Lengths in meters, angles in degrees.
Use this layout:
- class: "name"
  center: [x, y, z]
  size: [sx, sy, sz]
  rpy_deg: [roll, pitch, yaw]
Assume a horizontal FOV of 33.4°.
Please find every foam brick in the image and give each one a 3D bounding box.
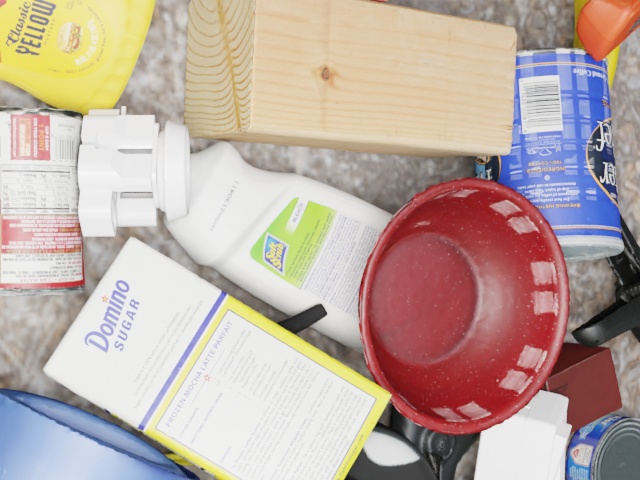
- class: "foam brick"
  center: [0.190, 0.118, 0.843]
  size: [0.078, 0.051, 0.053]
  rpy_deg: [-17, 99, -32]

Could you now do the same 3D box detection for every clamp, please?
- class: "clamp"
  center: [0.260, 0.049, 0.873]
  size: [0.209, 0.036, 0.164]
  rpy_deg: [38, 47, -33]
- class: "clamp"
  center: [0.069, 0.148, 0.775]
  size: [0.120, 0.039, 0.171]
  rpy_deg: [22, 77, -37]

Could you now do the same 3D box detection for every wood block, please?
- class: "wood block"
  center: [0.023, -0.106, 0.707]
  size: [0.205, 0.090, 0.091]
  rpy_deg: [2, 91, -33]

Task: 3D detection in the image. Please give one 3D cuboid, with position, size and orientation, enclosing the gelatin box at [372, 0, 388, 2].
- class: "gelatin box"
  center: [0.018, -0.198, 0.710]
  size: [0.030, 0.073, 0.089]
  rpy_deg: [5, 89, -34]

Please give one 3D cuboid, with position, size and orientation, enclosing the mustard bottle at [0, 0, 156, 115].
- class: "mustard bottle"
  center: [-0.191, -0.134, 0.578]
  size: [0.191, 0.058, 0.096]
  rpy_deg: [13, 117, -31]

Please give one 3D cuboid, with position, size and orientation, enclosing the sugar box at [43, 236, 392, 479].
- class: "sugar box"
  center: [-0.058, 0.084, 0.614]
  size: [0.176, 0.048, 0.093]
  rpy_deg: [32, 75, 1]

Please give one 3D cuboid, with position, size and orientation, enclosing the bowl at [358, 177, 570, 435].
- class: "bowl"
  center: [0.082, 0.041, 0.689]
  size: [0.161, 0.055, 0.162]
  rpy_deg: [-1, 93, -27]

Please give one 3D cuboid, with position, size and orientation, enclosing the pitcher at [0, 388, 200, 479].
- class: "pitcher"
  center: [-0.163, 0.210, 0.567]
  size: [0.144, 0.149, 0.243]
  rpy_deg: [30, 78, -32]

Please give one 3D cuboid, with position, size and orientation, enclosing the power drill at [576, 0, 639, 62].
- class: "power drill"
  center: [0.149, -0.211, 0.749]
  size: [0.188, 0.057, 0.184]
  rpy_deg: [43, 57, 12]

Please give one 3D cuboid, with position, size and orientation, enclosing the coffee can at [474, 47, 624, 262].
- class: "coffee can"
  center: [0.163, -0.057, 0.778]
  size: [0.102, 0.103, 0.140]
  rpy_deg: [3, 80, -33]

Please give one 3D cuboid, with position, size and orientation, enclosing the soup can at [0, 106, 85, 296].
- class: "soup can"
  center: [-0.166, -0.021, 0.599]
  size: [0.068, 0.069, 0.102]
  rpy_deg: [0, 91, -33]

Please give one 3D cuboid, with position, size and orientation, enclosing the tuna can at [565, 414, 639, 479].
- class: "tuna can"
  center: [0.245, 0.188, 0.891]
  size: [0.085, 0.034, 0.086]
  rpy_deg: [-1, 92, -33]

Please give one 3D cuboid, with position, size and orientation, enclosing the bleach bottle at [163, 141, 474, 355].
- class: "bleach bottle"
  center: [-0.005, 0.001, 0.709]
  size: [0.250, 0.068, 0.102]
  rpy_deg: [31, 75, -27]

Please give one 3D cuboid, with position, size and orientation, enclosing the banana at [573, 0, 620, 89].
- class: "banana"
  center: [0.209, -0.149, 0.860]
  size: [0.069, 0.037, 0.198]
  rpy_deg: [6, 87, -16]
